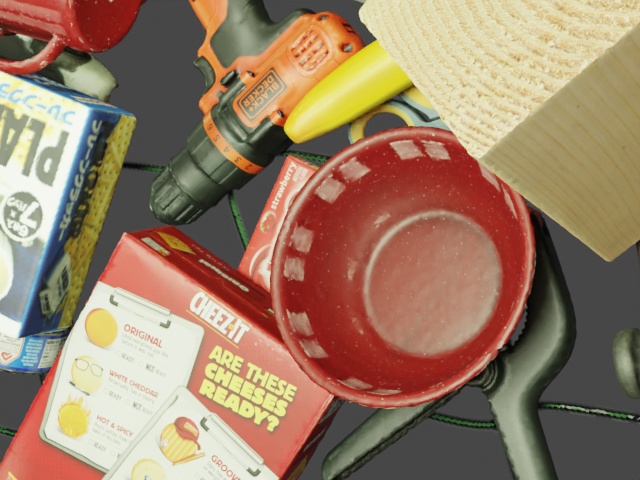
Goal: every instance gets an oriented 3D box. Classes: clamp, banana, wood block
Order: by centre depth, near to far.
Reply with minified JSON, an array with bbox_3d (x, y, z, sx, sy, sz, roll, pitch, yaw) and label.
[{"bbox_3d":[0.116,-0.069,0.488,0.091,0.205,0.090,-42,62,14],"label":"wood block"},{"bbox_3d":[0.065,-0.113,0.617,0.198,0.069,0.037,-23,105,30],"label":"banana"},{"bbox_3d":[0.087,0.080,0.640,0.165,0.036,0.210,9,89,25],"label":"clamp"}]

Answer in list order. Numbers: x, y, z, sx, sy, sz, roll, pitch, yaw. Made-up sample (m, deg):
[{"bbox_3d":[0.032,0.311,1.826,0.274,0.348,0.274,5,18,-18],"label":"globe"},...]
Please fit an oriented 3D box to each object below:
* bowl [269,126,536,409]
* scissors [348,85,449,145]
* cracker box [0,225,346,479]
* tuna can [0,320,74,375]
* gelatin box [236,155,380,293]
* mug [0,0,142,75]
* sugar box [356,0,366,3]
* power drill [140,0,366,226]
[{"bbox_3d":[0.053,0.019,0.611,0.162,0.055,0.162,-10,70,28],"label":"bowl"},{"bbox_3d":[0.086,-0.047,0.634,0.096,0.016,0.202,-46,59,19],"label":"scissors"},{"bbox_3d":[-0.095,0.123,0.684,0.164,0.072,0.214,35,107,12],"label":"cracker box"},{"bbox_3d":[-0.220,0.062,0.752,0.086,0.086,0.034,24,100,23],"label":"tuna can"},{"bbox_3d":[-0.005,0.001,0.687,0.073,0.030,0.089,29,100,22],"label":"gelatin box"},{"bbox_3d":[-0.170,-0.155,0.671,0.082,0.093,0.117,19,72,22],"label":"mug"},{"bbox_3d":[0.007,-0.171,0.607,0.093,0.176,0.048,24,98,23],"label":"sugar box"},{"bbox_3d":[-0.082,-0.126,0.714,0.185,0.057,0.188,-41,75,18],"label":"power drill"}]
